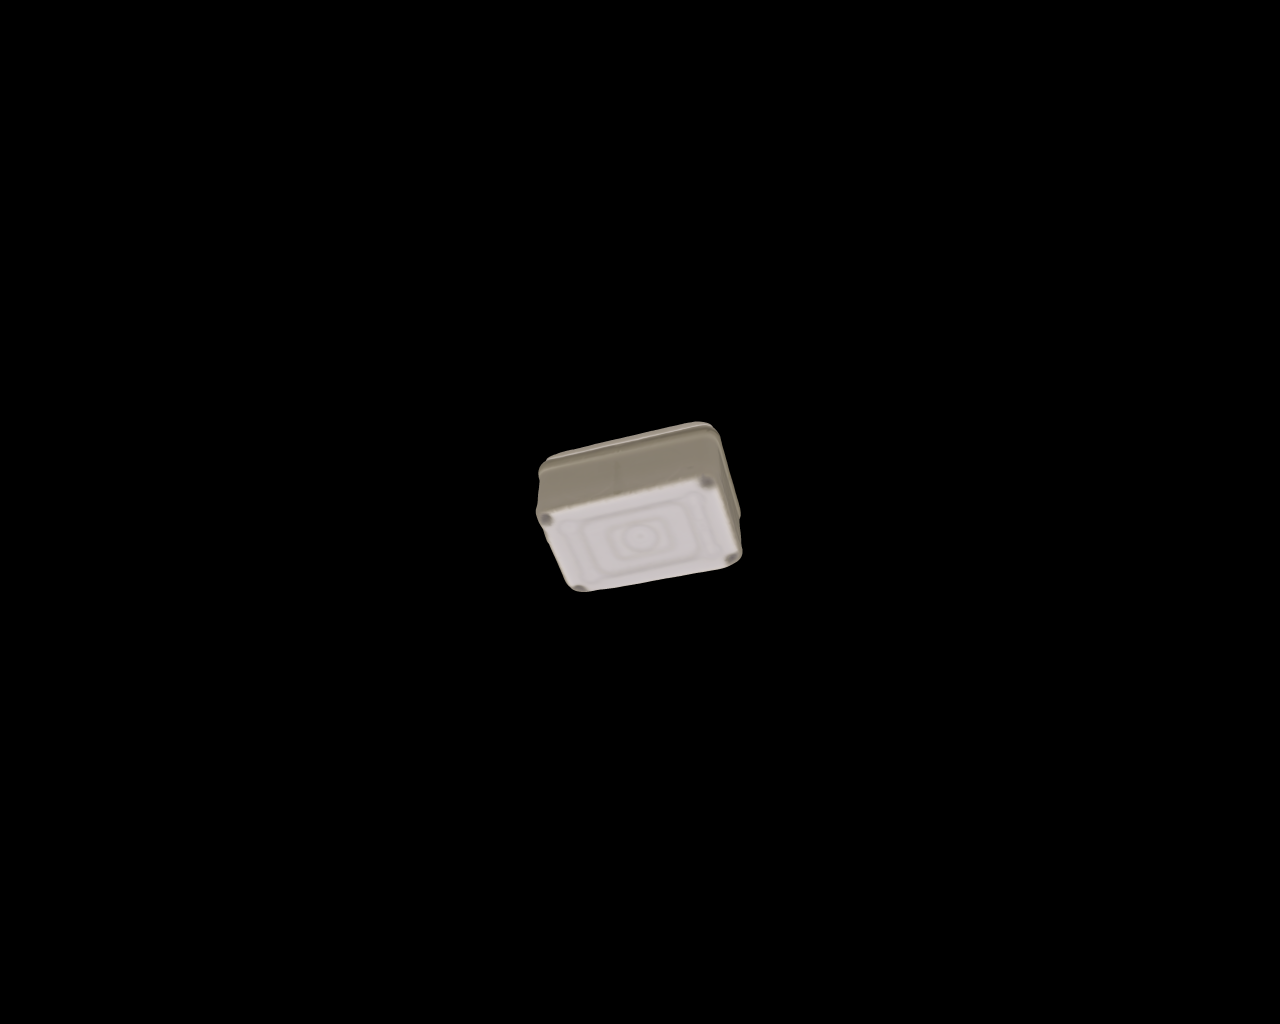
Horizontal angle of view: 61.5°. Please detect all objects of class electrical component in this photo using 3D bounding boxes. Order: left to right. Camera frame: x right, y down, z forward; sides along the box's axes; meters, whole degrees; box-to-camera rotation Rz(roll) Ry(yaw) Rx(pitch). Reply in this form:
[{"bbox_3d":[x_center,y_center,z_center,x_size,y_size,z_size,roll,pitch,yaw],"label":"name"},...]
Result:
[{"bbox_3d":[0.001,-0.003,0.650,0.113,0.078,0.057,-12,40,10],"label":"electrical component"}]
